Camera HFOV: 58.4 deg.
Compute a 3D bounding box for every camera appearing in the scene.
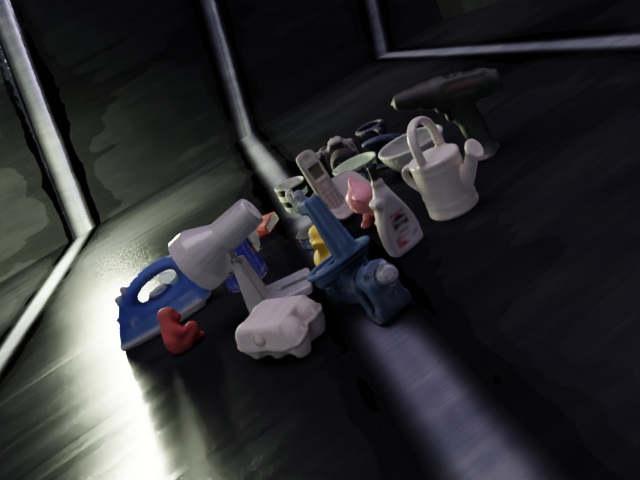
[{"bbox_3d":[0.045,-0.236,1.657,0.143,0.101,0.137,-25,21,10],"label":"camera"}]

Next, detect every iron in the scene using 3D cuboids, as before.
[{"bbox_3d":[-0.364,0.120,1.276,0.259,0.142,0.118,-35,21,-17],"label":"iron"}]

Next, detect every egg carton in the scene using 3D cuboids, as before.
[{"bbox_3d":[-0.067,0.146,0.938,0.150,0.069,0.107,-12,26,37],"label":"egg carton"}]

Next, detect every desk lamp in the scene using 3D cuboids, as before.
[{"bbox_3d":[-0.149,0.041,1.085,0.203,0.214,0.118,-27,21,5],"label":"desk lamp"}]

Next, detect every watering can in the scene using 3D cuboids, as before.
[{"bbox_3d":[0.225,-0.144,1.073,0.172,0.194,0.101,-18,23,26],"label":"watering can"}]

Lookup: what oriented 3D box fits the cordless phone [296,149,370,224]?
[{"bbox_3d":[0.032,-0.142,1.328,0.148,0.185,0.093,-41,24,-31],"label":"cordless phone"}]

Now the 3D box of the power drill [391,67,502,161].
[{"bbox_3d":[0.297,-0.266,1.250,0.229,0.209,0.075,-24,21,12],"label":"power drill"}]

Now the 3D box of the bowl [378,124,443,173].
[{"bbox_3d":[0.231,-0.211,1.396,0.167,0.075,0.167,-25,21,10],"label":"bowl"}]

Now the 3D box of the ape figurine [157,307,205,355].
[{"bbox_3d":[-0.283,0.171,1.123,0.077,0.092,0.076,-2,33,50],"label":"ape figurine"}]

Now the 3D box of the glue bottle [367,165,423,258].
[{"bbox_3d":[0.123,-0.058,1.028,0.078,0.173,0.037,-38,23,-24],"label":"glue bottle"}]

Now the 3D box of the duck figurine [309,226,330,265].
[{"bbox_3d":[0.011,0.004,1.152,0.077,0.086,0.104,-19,22,23],"label":"duck figurine"}]

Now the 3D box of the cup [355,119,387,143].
[{"bbox_3d":[0.164,-0.285,1.629,0.092,0.095,0.117,-32,21,-9],"label":"cup"}]

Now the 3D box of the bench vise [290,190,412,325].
[{"bbox_3d":[0.047,0.013,0.890,0.206,0.220,0.122,-6,30,46],"label":"bench vise"}]

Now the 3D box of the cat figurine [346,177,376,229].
[{"bbox_3d":[0.103,-0.091,1.214,0.067,0.118,0.128,-8,28,43],"label":"cat figurine"}]

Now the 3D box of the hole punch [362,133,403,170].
[{"bbox_3d":[0.180,-0.252,1.537,0.108,0.091,0.101,-13,25,35],"label":"hole punch"}]
